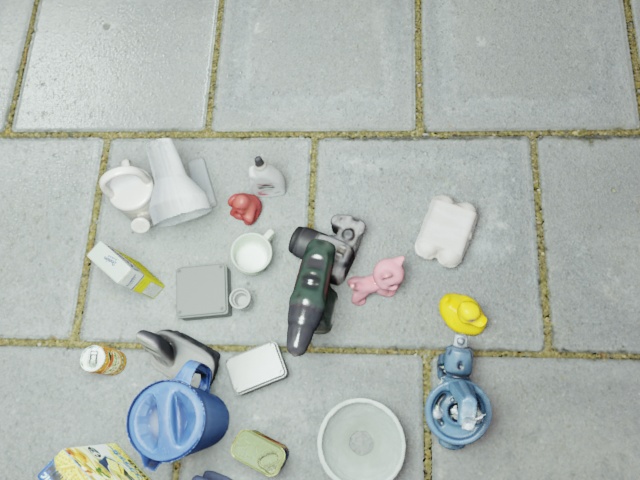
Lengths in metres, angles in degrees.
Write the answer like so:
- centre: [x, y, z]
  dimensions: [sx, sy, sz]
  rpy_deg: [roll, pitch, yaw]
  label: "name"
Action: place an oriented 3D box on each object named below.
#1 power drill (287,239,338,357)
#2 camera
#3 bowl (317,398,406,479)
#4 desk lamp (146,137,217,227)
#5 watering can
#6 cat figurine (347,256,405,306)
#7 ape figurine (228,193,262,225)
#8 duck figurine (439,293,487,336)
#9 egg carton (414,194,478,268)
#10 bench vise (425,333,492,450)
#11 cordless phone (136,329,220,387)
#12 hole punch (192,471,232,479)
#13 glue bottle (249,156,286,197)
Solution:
- centre: [-0.013, 0.123, 1.116]
  dimensions: [0.075, 0.208, 0.230]
  rpy_deg: [9, 74, 7]
  label: "power drill"
- centre: [0.011, 0.004, 1.207]
  dimensions: [0.136, 0.101, 0.143]
  rpy_deg: [22, 76, 10]
  label: "camera"
- centre: [0.079, 0.390, 1.099]
  dimensions: [0.167, 0.075, 0.167]
  rpy_deg: [-1, 73, 4]
  label: "bowl"
- centre: [-0.297, -0.110, 1.205]
  dimensions: [0.118, 0.213, 0.203]
  rpy_deg: [-19, 73, -1]
  label: "desk lamp"
- centre: [-0.393, -0.098, 1.219]
  dimensions: [0.101, 0.194, 0.172]
  rpy_deg: [-41, 74, -8]
  label: "watering can"
- centre: [0.118, 0.080, 1.167]
  dimensions: [0.128, 0.118, 0.067]
  rpy_deg: [-18, 72, -1]
  label: "cat figurine"
- centre: [-0.166, -0.074, 1.248]
  dimensions: [0.076, 0.092, 0.077]
  rpy_deg: [-22, 73, -2]
  label: "ape figurine"
- centre: [0.291, 0.144, 1.152]
  dimensions: [0.104, 0.086, 0.077]
  rpy_deg: [37, 79, 14]
  label: "duck figurine"
- centre: [0.268, -0.019, 1.211]
  dimensions: [0.107, 0.069, 0.150]
  rpy_deg: [19, 76, 10]
  label: "egg carton"
- centre: [0.244, 0.276, 1.045]
  dimensions: [0.121, 0.220, 0.207]
  rpy_deg: [-12, 73, 1]
  label: "bench vise"
- centre: [-0.280, 0.229, 1.116]
  dimensions: [0.147, 0.185, 0.094]
  rpy_deg: [22, 76, 11]
  label: "cordless phone"
- centre: [-0.199, 0.501, 1.077]
  dimensions: [0.108, 0.091, 0.101]
  rpy_deg: [19, 75, 10]
  label: "hole punch"
- centre: [-0.119, -0.138, 1.222]
  dimensions: [0.078, 0.173, 0.037]
  rpy_deg: [-7, 73, 2]
  label: "glue bottle"
